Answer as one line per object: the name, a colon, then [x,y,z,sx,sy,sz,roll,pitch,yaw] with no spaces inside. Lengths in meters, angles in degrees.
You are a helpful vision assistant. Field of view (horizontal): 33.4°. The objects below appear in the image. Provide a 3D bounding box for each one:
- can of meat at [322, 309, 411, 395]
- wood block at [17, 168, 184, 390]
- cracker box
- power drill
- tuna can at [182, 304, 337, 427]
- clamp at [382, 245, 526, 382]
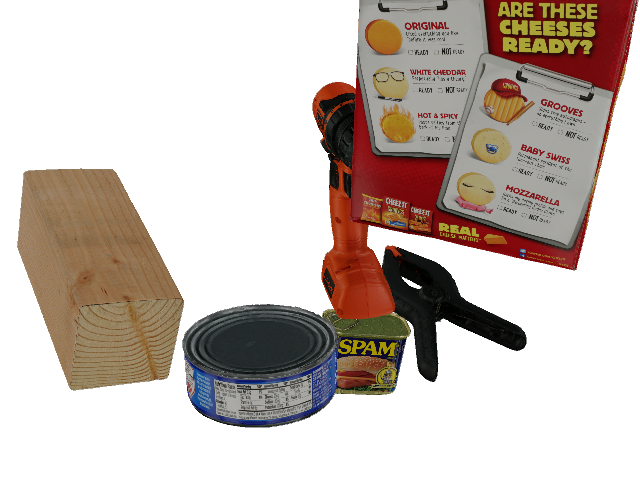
can of meat: [0.047,0.132,1.249,0.102,0.084,0.057,4,24,-13]
wood block: [-0.202,0.027,0.953,0.090,0.091,0.206,-3,36,-28]
cracker box: [0.109,-0.096,0.697,0.164,0.214,0.072,13,40,14]
power drill: [0.032,-0.032,0.914,0.057,0.188,0.184,-4,21,-5]
tuna can: [-0.033,0.069,0.593,0.086,0.034,0.086,-1,22,0]
clamp: [0.122,0.065,1.057,0.120,0.039,0.171,-4,43,-25]
